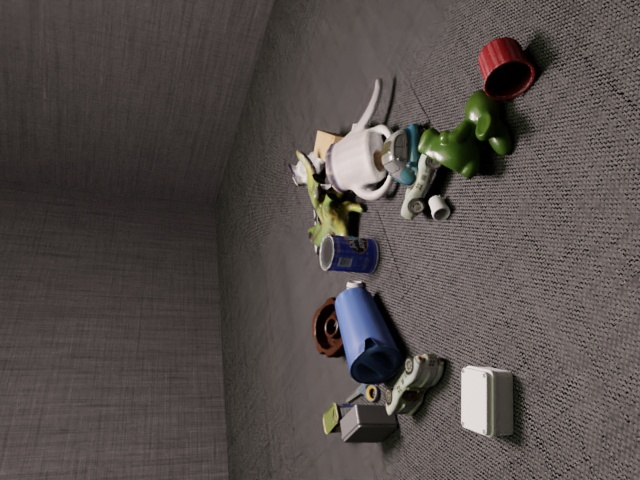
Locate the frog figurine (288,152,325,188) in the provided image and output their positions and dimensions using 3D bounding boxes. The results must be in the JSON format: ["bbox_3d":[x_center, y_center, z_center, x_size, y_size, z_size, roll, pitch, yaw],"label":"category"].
[{"bbox_3d":[-0.023,-0.269,1.910,0.158,0.121,0.141,-32,35,17],"label":"frog figurine"}]

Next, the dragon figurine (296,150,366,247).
[{"bbox_3d":[0.005,-0.082,1.631,0.418,0.122,0.237,52,133,36],"label":"dragon figurine"}]

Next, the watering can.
[{"bbox_3d":[0.118,-0.270,1.462,0.222,0.103,0.352,-16,69,36],"label":"watering can"}]
